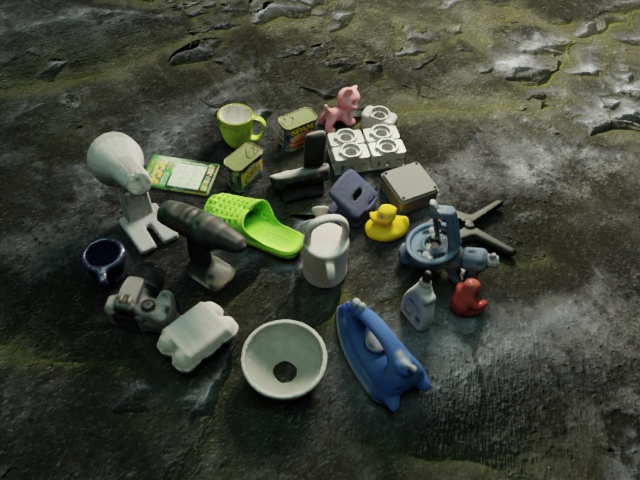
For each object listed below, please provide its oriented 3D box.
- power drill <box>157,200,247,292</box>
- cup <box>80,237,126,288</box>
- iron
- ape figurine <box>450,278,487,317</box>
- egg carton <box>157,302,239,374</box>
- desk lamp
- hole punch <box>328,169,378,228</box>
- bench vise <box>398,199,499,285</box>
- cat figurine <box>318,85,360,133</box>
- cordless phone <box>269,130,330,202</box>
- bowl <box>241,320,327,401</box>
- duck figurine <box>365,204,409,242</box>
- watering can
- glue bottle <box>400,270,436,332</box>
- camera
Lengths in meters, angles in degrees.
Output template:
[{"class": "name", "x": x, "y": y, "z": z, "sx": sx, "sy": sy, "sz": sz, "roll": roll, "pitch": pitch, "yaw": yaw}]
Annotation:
[{"class": "power drill", "x": -0.238, "y": 0.014, "z": 1.204, "sx": 0.229, "sy": 0.208, "sz": 0.076, "roll": 29, "pitch": 57, "yaw": 19}, {"class": "cup", "x": -0.454, "y": 0.065, "z": 1.227, "sx": 0.092, "sy": 0.095, "sz": 0.117, "roll": -9, "pitch": 53, "yaw": -9}, {"class": "iron", "x": 0.108, "y": 0.195, "z": 1.121, "sx": 0.119, "sy": 0.141, "sz": 0.257, "roll": -26, "pitch": 58, "yaw": -20}, {"class": "ape figurine", "x": 0.317, "y": 0.116, "z": 1.220, "sx": 0.076, "sy": 0.092, "sz": 0.077, "roll": -17, "pitch": 55, "yaw": -15}, {"class": "egg carton", "x": -0.246, "y": 0.194, "z": 1.153, "sx": 0.107, "sy": 0.069, "sz": 0.150, "roll": 38, "pitch": 60, "yaw": 24}, {"class": "desk lamp", "x": -0.419, "y": -0.113, "z": 1.290, "sx": 0.118, "sy": 0.214, "sz": 0.202, "roll": -31, "pitch": 59, "yaw": -23}, {"class": "hole punch", "x": 0.082, "y": -0.102, "z": 1.379, "sx": 0.101, "sy": 0.091, "sz": 0.109, "roll": 28, "pitch": 57, "yaw": 18}, {"class": "bench vise", "x": 0.283, "y": -0.004, "z": 1.230, "sx": 0.207, "sy": 0.220, "sz": 0.121, "roll": 1, "pitch": 52, "yaw": -1}, {"class": "cat figurine", "x": 0.059, "y": -0.369, "z": 1.566, "sx": 0.128, "sy": 0.118, "sz": 0.067, "roll": -27, "pitch": 58, "yaw": -21}, {"class": "cordless phone", "x": -0.049, "y": -0.189, "z": 1.381, "sx": 0.148, "sy": 0.185, "sz": 0.094, "roll": -17, "pitch": 55, "yaw": -15}, {"class": "bowl", "x": -0.069, "y": 0.244, "z": 1.118, "sx": 0.167, "sy": 0.075, "sz": 0.167, "roll": 1, "pitch": 53, "yaw": -1}, {"class": "duck figurine", "x": 0.160, "y": -0.048, "z": 1.344, "sx": 0.104, "sy": 0.086, "sz": 0.077, "roll": -4, "pitch": 53, "yaw": -5}, {"class": "watering can", "x": 0.009, "y": 0.005, "z": 1.229, "sx": 0.101, "sy": 0.194, "sz": 0.172, "roll": -24, "pitch": 57, "yaw": -19}, {"class": "glue bottle", "x": 0.207, "y": 0.115, "z": 1.166, "sx": 0.037, "sy": 0.173, "sz": 0.078, "roll": -25, "pitch": 57, "yaw": -20}, {"class": "camera", "x": -0.359, "y": 0.112, "z": 1.191, "sx": 0.143, "sy": 0.101, "sz": 0.137, "roll": 9, "pitch": 53, "yaw": 4}]
